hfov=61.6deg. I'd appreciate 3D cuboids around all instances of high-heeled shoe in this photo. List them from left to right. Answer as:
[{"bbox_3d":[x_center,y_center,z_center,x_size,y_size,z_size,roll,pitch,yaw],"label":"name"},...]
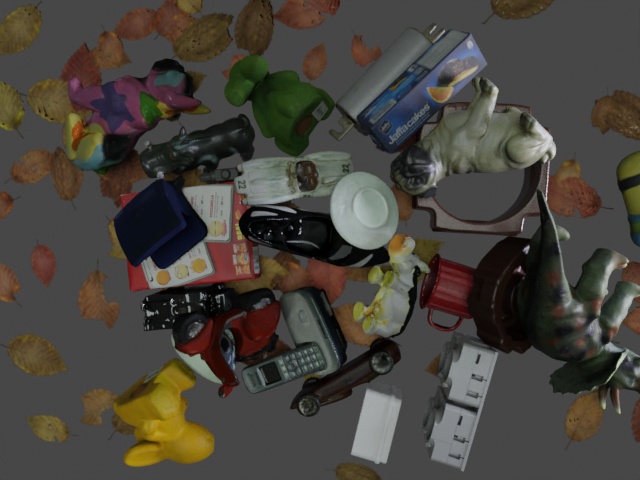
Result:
[{"bbox_3d":[-0.002,-0.003,0.845,0.249,0.145,0.086,13,94,1],"label":"high-heeled shoe"}]

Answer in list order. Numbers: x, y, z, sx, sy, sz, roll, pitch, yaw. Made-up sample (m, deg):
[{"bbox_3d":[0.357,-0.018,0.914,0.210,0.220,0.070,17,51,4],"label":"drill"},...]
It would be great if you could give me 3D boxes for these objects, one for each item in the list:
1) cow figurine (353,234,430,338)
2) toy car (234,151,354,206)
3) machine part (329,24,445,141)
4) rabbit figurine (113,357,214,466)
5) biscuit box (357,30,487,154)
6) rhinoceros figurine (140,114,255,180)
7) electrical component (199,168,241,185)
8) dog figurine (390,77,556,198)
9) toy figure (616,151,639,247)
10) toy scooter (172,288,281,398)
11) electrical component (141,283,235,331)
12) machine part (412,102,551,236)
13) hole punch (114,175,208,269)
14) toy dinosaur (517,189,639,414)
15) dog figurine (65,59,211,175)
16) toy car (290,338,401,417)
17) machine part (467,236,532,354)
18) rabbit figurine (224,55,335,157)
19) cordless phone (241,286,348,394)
[{"bbox_3d":[0.129,0.077,0.871,0.098,0.068,0.167,21,97,-29],"label":"cow figurine"},{"bbox_3d":[-0.039,-0.100,0.869,0.202,0.056,0.073,-9,94,-19],"label":"toy car"},{"bbox_3d":[0.108,-0.252,0.865,0.079,0.079,0.243,45,94,3],"label":"machine part"},{"bbox_3d":[-0.258,0.314,0.900,0.162,0.122,0.173,-37,107,8],"label":"rabbit figurine"},{"bbox_3d":[0.153,-0.224,0.816,0.202,0.059,0.062,-43,124,3],"label":"biscuit box"},{"bbox_3d":[-0.197,-0.147,0.881,0.190,0.112,0.073,-18,92,-2],"label":"rhinoceros figurine"},{"bbox_3d":[-0.150,-0.107,0.899,0.094,0.063,0.021,-5,90,4],"label":"electrical component"},{"bbox_3d":[0.217,-0.114,0.774,0.172,0.121,0.190,41,109,6],"label":"dog figurine"},{"bbox_3d":[0.515,-0.050,0.831,0.089,0.082,0.180,-5,93,3],"label":"toy figure"},{"bbox_3d":[-0.127,0.155,0.812,0.184,0.075,0.135,-18,92,-39],"label":"toy scooter"},{"bbox_3d":[-0.210,0.106,0.885,0.134,0.115,0.058,-7,95,5],"label":"electrical component"},{"bbox_3d":[0.250,-0.109,0.852,0.202,0.087,0.200,3,91,7],"label":"machine part"},{"bbox_3d":[-0.256,-0.025,0.831,0.142,0.092,0.116,-39,81,9],"label":"hole punch"},{"bbox_3d":[0.353,0.108,0.765,0.404,0.131,0.192,35,78,-30],"label":"toy dinosaur"},{"bbox_3d":[-0.297,-0.202,0.893,0.219,0.108,0.191,2,91,3],"label":"dog figurine"},{"bbox_3d":[0.043,0.227,0.877,0.202,0.089,0.053,-33,93,6],"label":"toy car"},{"bbox_3d":[0.297,0.082,0.819,0.179,0.056,0.179,-9,106,-36],"label":"machine part"},{"bbox_3d":[-0.089,-0.229,0.862,0.170,0.159,0.121,39,105,18],"label":"rabbit figurine"},{"bbox_3d":[-0.057,0.167,0.891,0.184,0.089,0.146,-24,89,10],"label":"cordless phone"}]
